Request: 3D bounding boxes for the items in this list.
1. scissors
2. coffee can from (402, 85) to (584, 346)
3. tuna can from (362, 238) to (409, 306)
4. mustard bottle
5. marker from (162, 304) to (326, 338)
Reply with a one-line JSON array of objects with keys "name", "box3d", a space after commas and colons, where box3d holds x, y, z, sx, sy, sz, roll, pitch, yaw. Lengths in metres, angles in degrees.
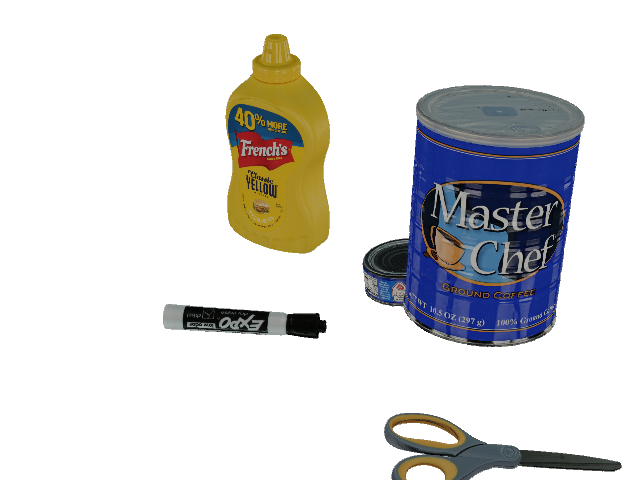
[{"name": "scissors", "box3d": [0.147, 0.195, 0.899, 0.202, 0.016, 0.096, 14, 40, 13]}, {"name": "coffee can", "box3d": [0.108, -0.018, 0.684, 0.103, 0.140, 0.103, 1, 25, -1]}, {"name": "tuna can", "box3d": [0.085, 0.030, 1.062, 0.086, 0.034, 0.086, -6, 26, 3]}, {"name": "mustard bottle", "box3d": [-0.038, -0.087, 0.932, 0.096, 0.192, 0.058, 20, 36, 28]}, {"name": "marker", "box3d": [-0.056, 0.060, 0.789, 0.121, 0.020, 0.020, 3, 0, 8]}]
